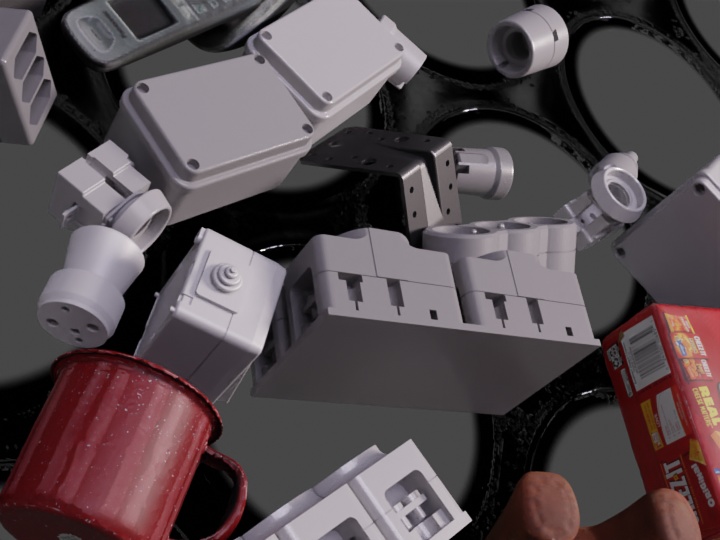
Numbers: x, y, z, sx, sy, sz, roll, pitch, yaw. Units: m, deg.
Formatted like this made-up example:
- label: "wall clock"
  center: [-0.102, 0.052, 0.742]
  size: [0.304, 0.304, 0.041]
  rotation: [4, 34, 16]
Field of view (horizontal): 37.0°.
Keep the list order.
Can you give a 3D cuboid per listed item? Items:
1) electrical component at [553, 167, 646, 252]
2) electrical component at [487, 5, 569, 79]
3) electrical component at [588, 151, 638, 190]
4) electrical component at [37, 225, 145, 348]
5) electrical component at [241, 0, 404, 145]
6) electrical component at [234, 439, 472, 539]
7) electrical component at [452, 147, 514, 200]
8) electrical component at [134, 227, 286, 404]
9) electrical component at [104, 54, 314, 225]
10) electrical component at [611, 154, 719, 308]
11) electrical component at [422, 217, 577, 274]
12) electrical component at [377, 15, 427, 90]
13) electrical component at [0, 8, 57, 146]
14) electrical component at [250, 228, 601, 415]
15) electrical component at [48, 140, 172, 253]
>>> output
- label: "electrical component"
  center: [0.193, -0.049, 0.851]
  size: [0.066, 0.055, 0.048]
  rotation: [-22, 74, -40]
- label: "electrical component"
  center: [0.142, -0.194, 0.919]
  size: [0.047, 0.055, 0.055]
  rotation: [-29, 78, -38]
- label: "electrical component"
  center: [0.217, -0.083, 0.904]
  size: [0.035, 0.035, 0.061]
  rotation: [46, 45, 3]
- label: "electrical component"
  center: [-0.151, 0.009, 0.601]
  size: [0.045, 0.045, 0.055]
  rotation: [27, 49, -14]
- label: "electrical component"
  center: [-0.030, -0.146, 0.774]
  size: [0.078, 0.057, 0.113]
  rotation: [45, 47, 2]
- label: "electrical component"
  center: [-0.029, 0.153, 0.549]
  size: [0.150, 0.089, 0.061]
  rotation: [-27, 76, -41]
- label: "electrical component"
  center: [0.086, -0.074, 0.812]
  size: [0.046, 0.040, 0.040]
  rotation: [2, 59, -24]
- label: "electrical component"
  center: [-0.080, 0.027, 0.598]
  size: [0.061, 0.096, 0.061]
  rotation: [27, 49, -15]
- label: "electrical component"
  center: [-0.096, -0.086, 0.692]
  size: [0.113, 0.057, 0.078]
  rotation: [-24, 75, -41]
- label: "electrical component"
  center: [0.275, -0.015, 0.844]
  size: [0.108, 0.108, 0.056]
  rotation: [49, 45, 5]
- label: "electrical component"
  center: [0.099, 0.005, 0.757]
  size: [0.138, 0.052, 0.073]
  rotation: [-8, 104, -42]
- label: "electrical component"
  center: [0.023, -0.168, 0.836]
  size: [0.046, 0.040, 0.040]
  rotation: [38, 47, -11]
- label: "electrical component"
  center: [-0.228, -0.115, 0.629]
  size: [0.077, 0.065, 0.047]
  rotation: [6, 51, 6]
- label: "electrical component"
  center: [0.036, 0.035, 0.660]
  size: [0.186, 0.105, 0.060]
  rotation: [8, 56, -28]
- label: "electrical component"
  center: [-0.146, -0.039, 0.637]
  size: [0.055, 0.048, 0.066]
  rotation: [39, 46, 7]
